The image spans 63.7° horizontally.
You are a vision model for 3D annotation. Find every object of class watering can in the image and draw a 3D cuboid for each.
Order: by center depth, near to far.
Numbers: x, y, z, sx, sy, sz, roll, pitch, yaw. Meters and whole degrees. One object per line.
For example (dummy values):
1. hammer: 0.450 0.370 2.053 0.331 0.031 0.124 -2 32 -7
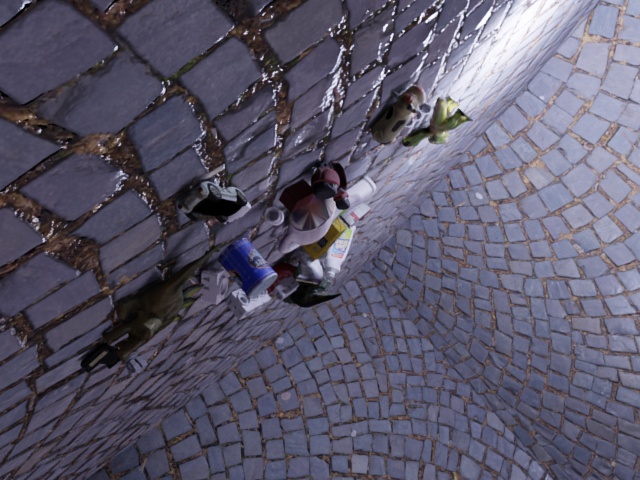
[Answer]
1. watering can: 0.005 -0.082 1.629 0.351 0.105 0.220 -38 167 -17

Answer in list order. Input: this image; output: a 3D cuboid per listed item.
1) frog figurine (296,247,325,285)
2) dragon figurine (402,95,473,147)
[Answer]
1. frog figurine: -0.035 0.089 1.975 0.136 0.122 0.161 28 68 -56
2. dragon figurine: 0.397 -0.401 1.827 0.239 0.123 0.411 -39 162 26
